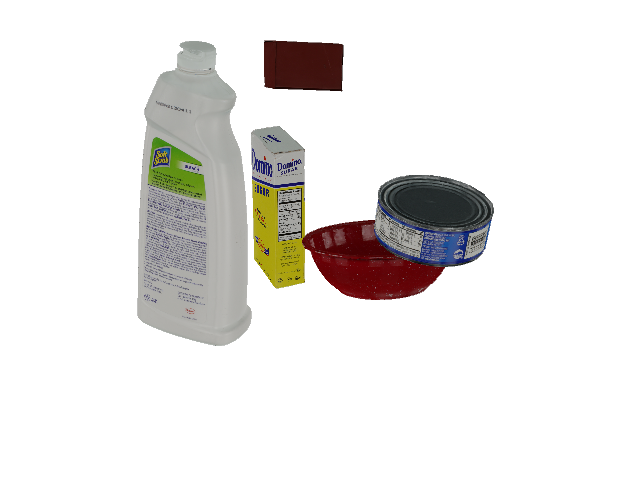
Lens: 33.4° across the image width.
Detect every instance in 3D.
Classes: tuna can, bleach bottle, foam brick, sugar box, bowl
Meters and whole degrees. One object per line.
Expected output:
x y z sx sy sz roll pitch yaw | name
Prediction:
0.083 -0.015 0.789 0.086 0.034 0.086 5 29 -3 | tuna can
-0.102 -0.040 0.902 0.103 0.251 0.068 14 26 17 | bleach bottle
-0.019 -0.189 1.157 0.078 0.051 0.053 0 11 -16 | foam brick
-0.052 -0.041 1.295 0.048 0.176 0.093 -11 26 -18 | sugar box
0.063 0.022 1.086 0.162 0.055 0.162 -3 13 1 | bowl
